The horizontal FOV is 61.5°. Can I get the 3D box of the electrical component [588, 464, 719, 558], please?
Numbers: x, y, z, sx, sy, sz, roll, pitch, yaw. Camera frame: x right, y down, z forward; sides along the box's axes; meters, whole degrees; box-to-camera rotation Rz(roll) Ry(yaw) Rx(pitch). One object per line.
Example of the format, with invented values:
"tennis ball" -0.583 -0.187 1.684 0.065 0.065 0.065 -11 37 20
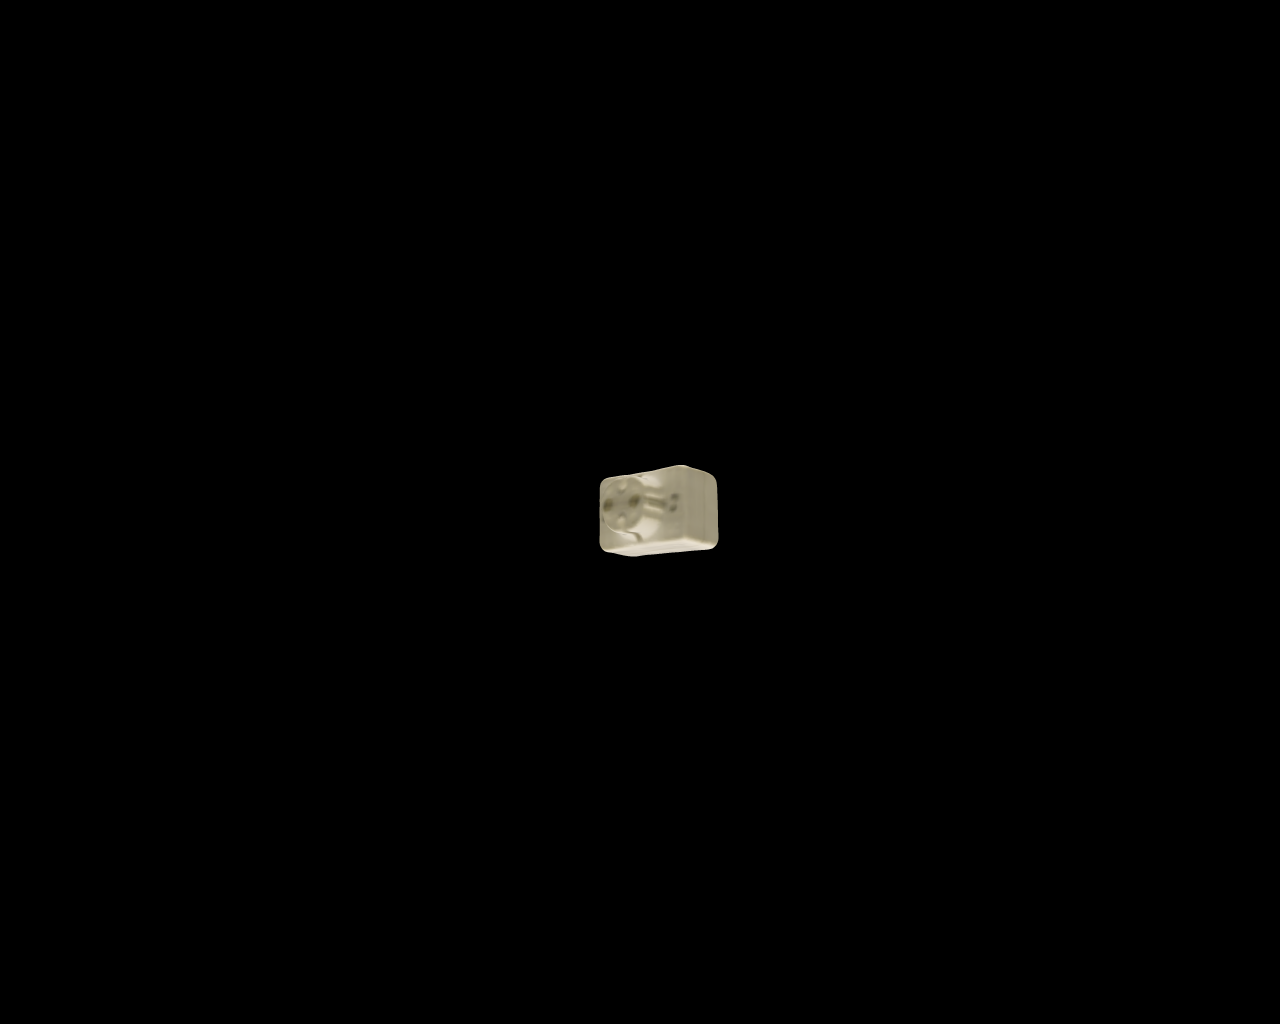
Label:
"electrical component" 0.001 -0.003 0.650 0.065 0.047 0.077 -8 -14 35
